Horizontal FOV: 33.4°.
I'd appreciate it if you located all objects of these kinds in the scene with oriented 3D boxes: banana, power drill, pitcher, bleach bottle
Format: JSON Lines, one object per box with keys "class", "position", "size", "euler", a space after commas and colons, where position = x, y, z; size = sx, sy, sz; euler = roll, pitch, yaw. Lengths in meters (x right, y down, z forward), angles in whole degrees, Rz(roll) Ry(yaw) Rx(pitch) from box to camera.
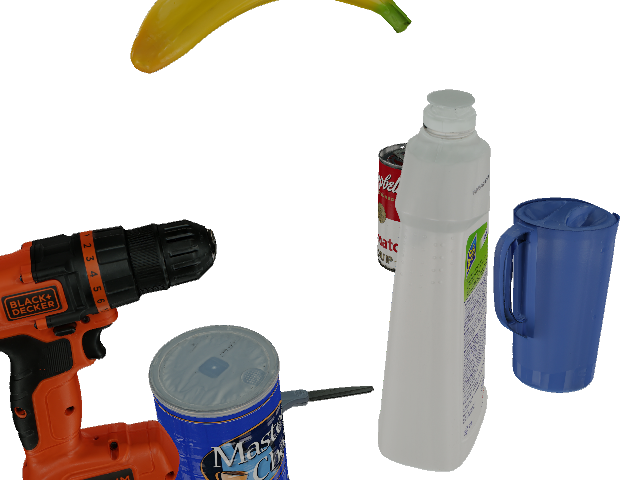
{"class": "banana", "position": [-0.031, -0.151, 0.655], "size": [0.197, 0.069, 0.037], "euler": [-15, -13, -28]}
{"class": "power drill", "position": [-0.147, 0.081, 0.707], "size": [0.184, 0.187, 0.057], "euler": [-12, 26, -6]}
{"class": "pitcher", "position": [0.304, 0.074, 1.399], "size": [0.149, 0.243, 0.145], "euler": [5, 21, 14]}
{"class": "bleach bottle", "position": [0.078, 0.023, 0.687], "size": [0.068, 0.251, 0.102], "euler": [9, 31, 16]}

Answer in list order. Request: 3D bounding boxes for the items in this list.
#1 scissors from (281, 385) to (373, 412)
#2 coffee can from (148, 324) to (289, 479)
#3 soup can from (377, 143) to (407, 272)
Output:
{"class": "scissors", "position": [-0.028, 0.186, 1.189], "size": [0.201, 0.016, 0.096], "euler": [3, 23, -12]}
{"class": "coffee can", "position": [-0.080, 0.155, 0.873], "size": [0.103, 0.140, 0.103], "euler": [-2, 35, 1]}
{"class": "soup can", "position": [0.084, -0.028, 0.946], "size": [0.068, 0.102, 0.068], "euler": [0, 23, 0]}
